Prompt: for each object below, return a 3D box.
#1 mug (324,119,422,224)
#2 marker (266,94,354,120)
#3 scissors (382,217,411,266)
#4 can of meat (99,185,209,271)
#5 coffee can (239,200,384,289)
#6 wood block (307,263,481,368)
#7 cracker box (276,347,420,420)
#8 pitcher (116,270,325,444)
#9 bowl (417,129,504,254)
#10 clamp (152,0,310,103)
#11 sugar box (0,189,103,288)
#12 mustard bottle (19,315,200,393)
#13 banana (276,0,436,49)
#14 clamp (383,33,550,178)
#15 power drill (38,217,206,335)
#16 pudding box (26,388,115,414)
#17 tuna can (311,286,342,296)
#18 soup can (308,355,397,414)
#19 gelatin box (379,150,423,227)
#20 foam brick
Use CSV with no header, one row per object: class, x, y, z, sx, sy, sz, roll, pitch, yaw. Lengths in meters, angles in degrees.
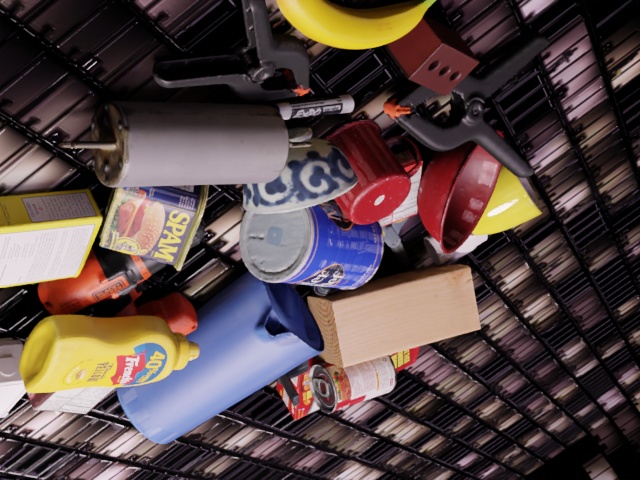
mug,0.058,-0.076,1.176,0.117,0.081,0.093,-24,151,-16
marker,-0.018,-0.132,1.075,0.120,0.020,0.020,-12,146,-35
scissors,0.107,-0.014,1.398,0.096,0.016,0.201,-41,152,15
can of meat,-0.161,-0.027,1.025,0.083,0.057,0.102,15,133,-14
coffee can,-0.008,0.001,1.211,0.103,0.103,0.140,-46,150,24
wood block,0.099,0.098,1.434,0.205,0.091,0.090,-13,-174,-21
cracker box,0.044,0.161,1.556,0.213,0.072,0.164,-24,151,-18
pitcher,-0.123,0.141,1.308,0.243,0.145,0.149,-35,140,12
bowl,0.162,-0.067,1.289,0.161,0.055,0.162,-48,152,-36
clamp,-0.070,-0.157,0.962,0.120,0.039,0.171,-27,157,16
sugar box,-0.297,0.003,0.978,0.175,0.048,0.093,-5,142,-36
mustard bottle,-0.210,0.118,1.121,0.191,0.058,0.096,3,136,-41
banana,0.027,-0.209,0.985,0.197,0.037,0.070,-9,126,-40
clamp,0.166,-0.137,1.179,0.209,0.036,0.164,-12,109,-26
power drill,-0.192,0.053,1.155,0.184,0.057,0.187,-26,149,-5
pudding box,-0.276,0.158,1.255,0.114,0.039,0.089,-40,153,18
tuna can,0.021,0.033,1.365,0.086,0.034,0.086,-25,152,-15
soup can,0.045,0.189,1.450,0.102,0.068,0.069,-14,147,-30
gelatin box,0.082,-0.058,1.274,0.073,0.030,0.089,-21,140,-20
foam brick,0.114,-0.189,1.086,0.053,0.051,0.078,-46,150,23
